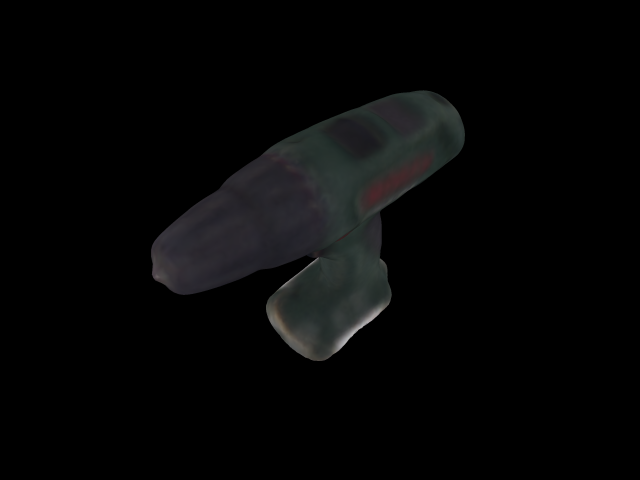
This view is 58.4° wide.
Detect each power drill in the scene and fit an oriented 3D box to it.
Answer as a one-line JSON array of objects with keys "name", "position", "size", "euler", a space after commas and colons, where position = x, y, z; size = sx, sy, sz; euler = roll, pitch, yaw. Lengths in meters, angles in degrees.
[{"name": "power drill", "position": [0.004, 0.001, 0.400], "size": [0.230, 0.208, 0.075], "euler": [-39, 65, -22]}]
